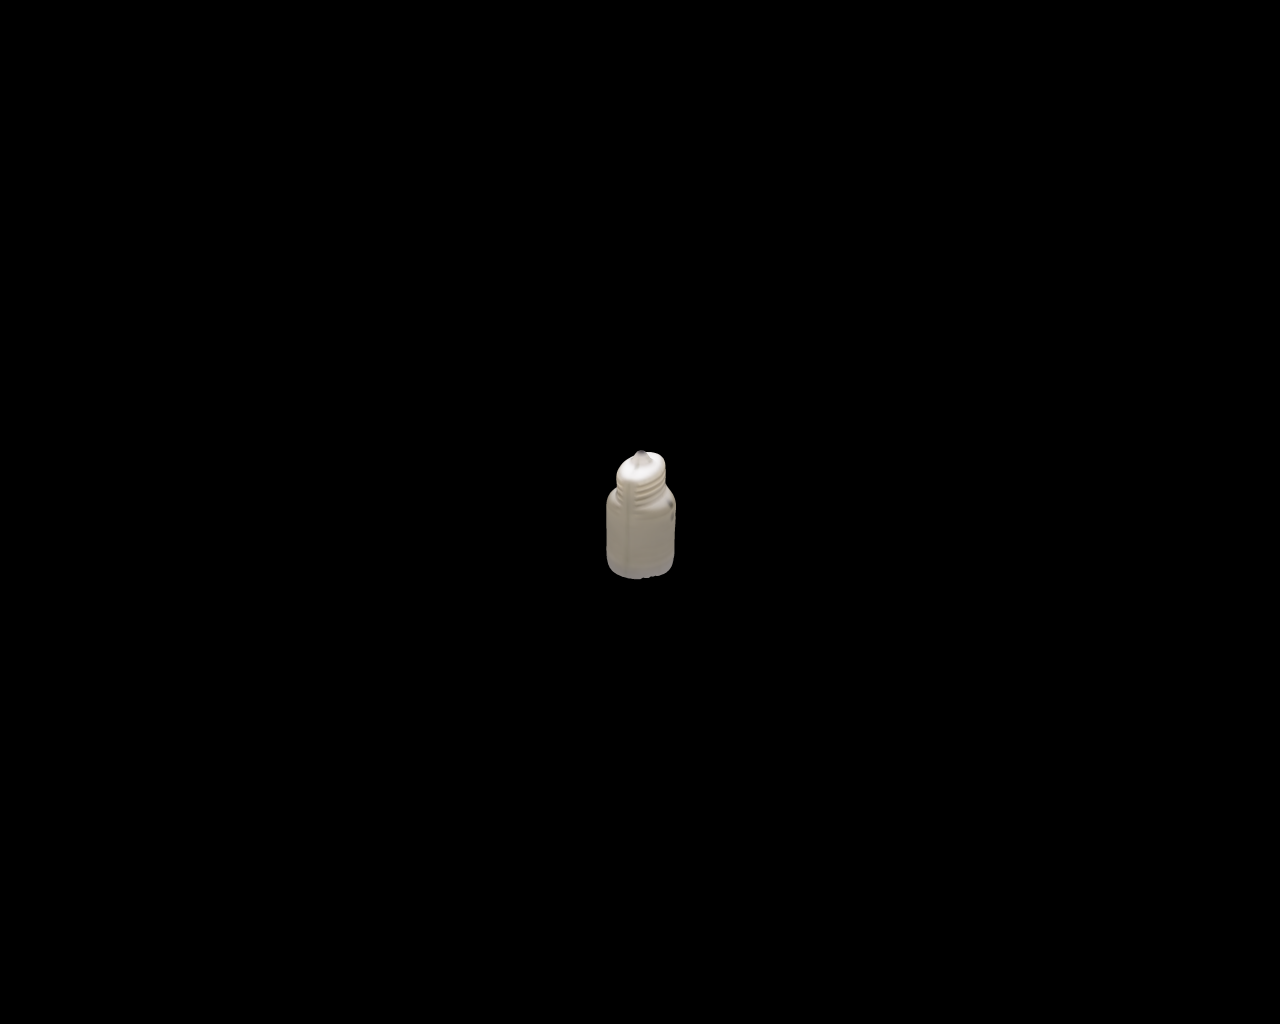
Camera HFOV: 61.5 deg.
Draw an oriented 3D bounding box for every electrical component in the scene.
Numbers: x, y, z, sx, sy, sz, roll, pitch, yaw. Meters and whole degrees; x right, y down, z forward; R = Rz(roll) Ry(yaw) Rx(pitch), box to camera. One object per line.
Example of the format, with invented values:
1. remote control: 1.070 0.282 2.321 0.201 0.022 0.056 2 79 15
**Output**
1. electrical component: 0.001 -0.003 0.650 0.043 0.080 0.043 0 30 0
